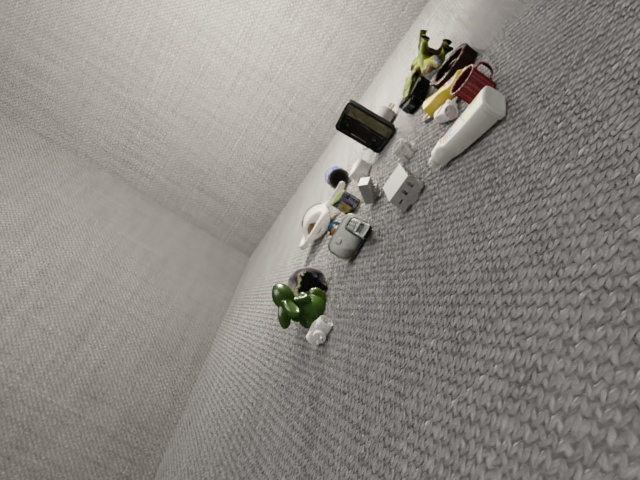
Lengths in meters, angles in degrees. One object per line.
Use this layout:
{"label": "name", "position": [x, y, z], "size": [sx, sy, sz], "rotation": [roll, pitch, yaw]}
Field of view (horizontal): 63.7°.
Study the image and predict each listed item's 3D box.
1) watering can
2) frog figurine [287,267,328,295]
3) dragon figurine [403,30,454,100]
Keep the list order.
{"label": "watering can", "position": [0.007, -0.113, 2.254], "size": [0.346, 0.103, 0.226], "rotation": [-58, 11, 6]}
{"label": "frog figurine", "position": [-0.051, 0.159, 1.775], "size": [0.138, 0.123, 0.157], "rotation": [-28, -8, -17]}
{"label": "dragon figurine", "position": [0.371, -0.610, 1.861], "size": [0.420, 0.122, 0.237], "rotation": [-73, 5, -51]}
